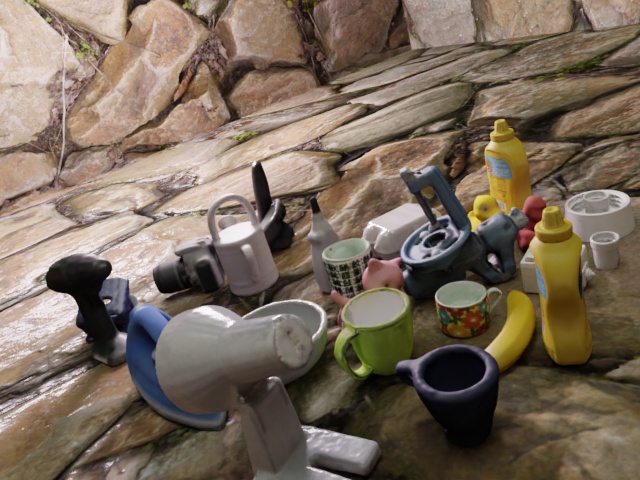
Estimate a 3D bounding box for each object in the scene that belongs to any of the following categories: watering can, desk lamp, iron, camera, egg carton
[{"bbox_3d":[-0.160,0.001,1.112,0.101,0.194,0.172,-34,28,-34],"label":"watering can"},{"bbox_3d":[-0.060,0.171,0.633,0.202,0.214,0.118,-1,28,33],"label":"desk lamp"},{"bbox_3d":[-0.219,0.168,0.845,0.119,0.142,0.257,-29,26,-26],"label":"iron"},{"bbox_3d":[-0.277,0.050,1.203,0.137,0.101,0.143,-18,23,-1],"label":"camera"},{"bbox_3d":[0.158,-0.014,1.084,0.150,0.069,0.107,-26,25,-20],"label":"egg carton"}]

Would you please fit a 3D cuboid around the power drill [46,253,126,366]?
[{"bbox_3d":[-0.392,0.113,1.004,0.228,0.209,0.076,5,32,42],"label":"power drill"}]

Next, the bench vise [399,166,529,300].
[{"bbox_3d":[0.207,-0.029,0.891,0.208,0.220,0.121,-24,24,-15],"label":"bench vise"}]

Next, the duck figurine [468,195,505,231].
[{"bbox_3d":[0.297,-0.041,1.025,0.077,0.086,0.104,-23,24,-13],"label":"duck figurine"}]

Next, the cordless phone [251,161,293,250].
[{"bbox_3d":[-0.129,-0.074,1.271,0.094,0.185,0.147,-16,23,4],"label":"cordless phone"}]

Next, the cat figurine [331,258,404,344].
[{"bbox_3d":[0.078,0.080,0.866,0.128,0.118,0.067,-19,23,-5],"label":"cat figurine"}]

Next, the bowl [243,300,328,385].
[{"bbox_3d":[-0.060,0.161,0.834,0.167,0.075,0.167,-14,23,7],"label":"bowl"}]

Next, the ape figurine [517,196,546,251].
[{"bbox_3d":[0.358,-0.028,0.947,0.078,0.092,0.076,-24,24,-16],"label":"ape figurine"}]

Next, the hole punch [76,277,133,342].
[{"bbox_3d":[-0.418,0.134,1.124,0.108,0.091,0.101,-15,23,5],"label":"hole punch"}]

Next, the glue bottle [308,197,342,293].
[{"bbox_3d":[0.009,0.004,1.015,0.037,0.173,0.078,5,31,41],"label":"glue bottle"}]

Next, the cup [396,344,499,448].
[{"bbox_3d":[0.143,0.176,0.631,0.117,0.095,0.092,0,29,36],"label":"cup"}]
